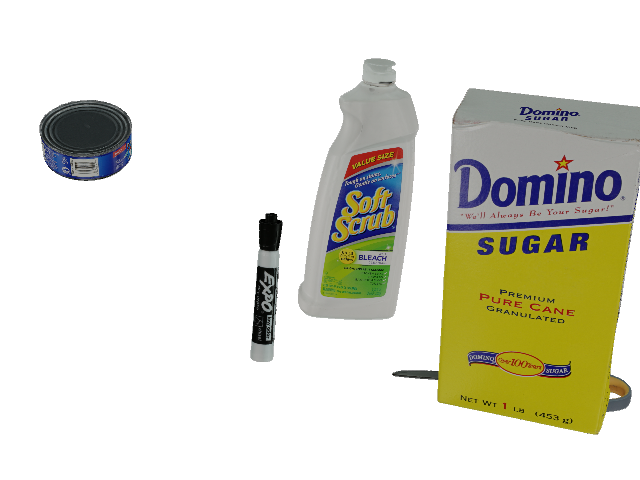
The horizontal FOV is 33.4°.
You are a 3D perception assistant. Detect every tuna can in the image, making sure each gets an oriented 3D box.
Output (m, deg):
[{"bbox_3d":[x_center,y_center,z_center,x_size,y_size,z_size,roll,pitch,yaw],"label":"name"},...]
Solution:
[{"bbox_3d":[-0.222,-0.095,1.015,0.086,0.034,0.086,3,43,-3],"label":"tuna can"}]

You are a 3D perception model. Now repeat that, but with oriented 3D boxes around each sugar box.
[{"bbox_3d":[0.112,0.014,0.557,0.093,0.176,0.048,9,34,17],"label":"sugar box"}]

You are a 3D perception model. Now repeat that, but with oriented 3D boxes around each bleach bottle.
[{"bbox_3d":[0.037,-0.049,1.026,0.102,0.251,0.068,3,22,-4],"label":"bleach bottle"}]

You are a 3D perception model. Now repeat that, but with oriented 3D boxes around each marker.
[{"bbox_3d":[-0.043,0.038,0.855,0.020,0.121,0.020,4,14,-1],"label":"marker"}]

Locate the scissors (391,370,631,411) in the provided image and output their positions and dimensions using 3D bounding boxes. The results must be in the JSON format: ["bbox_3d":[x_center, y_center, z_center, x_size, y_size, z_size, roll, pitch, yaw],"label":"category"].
[{"bbox_3d":[0.166,0.108,0.923,0.202,0.016,0.096,10,29,6],"label":"scissors"}]
